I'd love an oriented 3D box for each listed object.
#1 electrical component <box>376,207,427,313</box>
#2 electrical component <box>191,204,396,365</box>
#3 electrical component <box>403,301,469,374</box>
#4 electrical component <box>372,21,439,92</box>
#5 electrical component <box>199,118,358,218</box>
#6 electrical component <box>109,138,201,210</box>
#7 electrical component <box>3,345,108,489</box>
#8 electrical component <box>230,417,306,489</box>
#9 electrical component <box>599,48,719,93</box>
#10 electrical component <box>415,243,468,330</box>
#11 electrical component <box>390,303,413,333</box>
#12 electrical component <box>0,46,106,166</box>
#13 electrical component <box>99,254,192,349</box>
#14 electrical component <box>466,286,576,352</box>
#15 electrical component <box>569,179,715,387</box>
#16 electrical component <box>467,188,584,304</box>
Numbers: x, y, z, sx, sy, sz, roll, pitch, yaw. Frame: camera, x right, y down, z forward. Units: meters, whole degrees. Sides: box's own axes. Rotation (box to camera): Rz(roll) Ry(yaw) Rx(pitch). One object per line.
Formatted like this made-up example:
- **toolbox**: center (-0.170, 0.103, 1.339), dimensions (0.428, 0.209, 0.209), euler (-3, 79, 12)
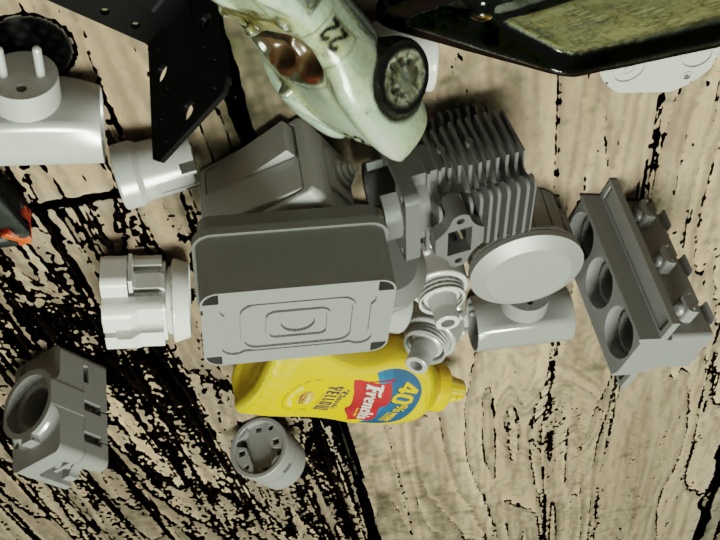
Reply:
- **electrical component**: center (0.000, 0.000, 0.723), dimensions (0.080, 0.080, 0.051), euler (9, 146, -26)
- **electrical component**: center (-0.040, 0.008, 0.631), dimensions (0.113, 0.057, 0.078), euler (-5, 144, -8)
- **electrical component**: center (0.053, 0.051, 0.817), dimensions (0.048, 0.062, 0.048), euler (15, 136, 15)
- **electrical component**: center (0.008, -0.120, 0.591), dimensions (0.065, 0.044, 0.044), euler (-1, 144, -5)
- **electrical component**: center (-0.048, -0.047, 0.659), dimensions (0.096, 0.061, 0.061), euler (-26, 142, 20)
- **electrical component**: center (-0.121, -0.061, 0.640), dimensions (0.046, 0.040, 0.040), euler (-15, 145, -5)
- **electrical component**: center (-0.227, 0.109, 0.804), dimensions (0.050, 0.089, 0.056), euler (-28, 141, 23)
- **electrical component**: center (-0.080, 0.164, 0.954), dimensions (0.055, 0.055, 0.047), euler (-20, 148, 13)
- **electrical component**: center (0.161, -0.139, 0.594), dimensions (0.080, 0.051, 0.080), euler (-7, 145, -5)
- **electrical component**: center (0.057, 0.013, 0.770), dimensions (0.048, 0.062, 0.048), euler (-7, 145, -5)
- **electrical component**: center (0.003, 0.024, 0.790), dimensions (0.078, 0.040, 0.040), euler (8, 141, -24)
- **electrical component**: center (-0.179, -0.090, 0.579), dimensions (0.077, 0.043, 0.079), euler (-3, 144, -10)
- **electrical component**: center (-0.144, 0.021, 0.733), dimensions (0.057, 0.058, 0.078), euler (-2, 144, -8)
- **electrical component**: center (0.125, 0.027, 0.825), dimensions (0.077, 0.043, 0.079), euler (-7, 145, -6)
- **electrical component**: center (0.192, 0.009, 0.749), dimensions (0.063, 0.121, 0.078), euler (-1, 144, -18)
- **electrical component**: center (0.112, -0.016, 0.755), dimensions (0.080, 0.051, 0.080), euler (-7, 145, -5)
